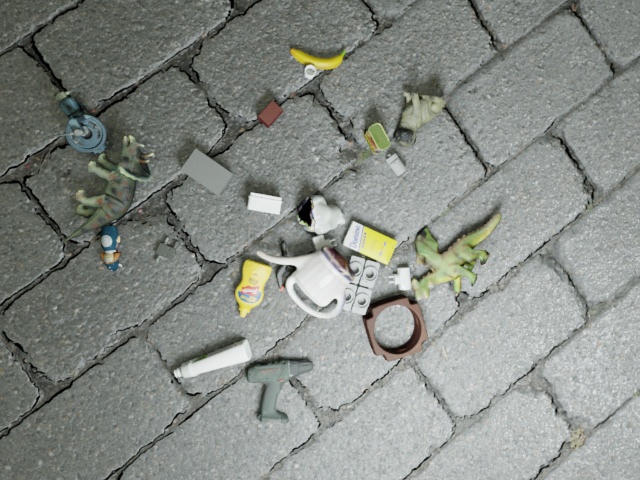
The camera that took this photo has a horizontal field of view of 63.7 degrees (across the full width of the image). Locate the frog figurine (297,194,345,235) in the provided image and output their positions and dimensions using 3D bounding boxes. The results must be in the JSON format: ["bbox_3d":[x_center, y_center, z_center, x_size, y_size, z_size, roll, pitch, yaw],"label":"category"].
[{"bbox_3d":[0.005,-0.090,1.783,0.160,0.121,0.139,-3,73,-44],"label":"frog figurine"}]

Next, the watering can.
[{"bbox_3d":[-0.032,0.104,1.725,0.223,0.105,0.346,-43,95,6],"label":"watering can"}]

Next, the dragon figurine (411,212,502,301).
[{"bbox_3d":[0.455,0.040,1.828,0.243,0.121,0.412,26,85,2],"label":"dragon figurine"}]
